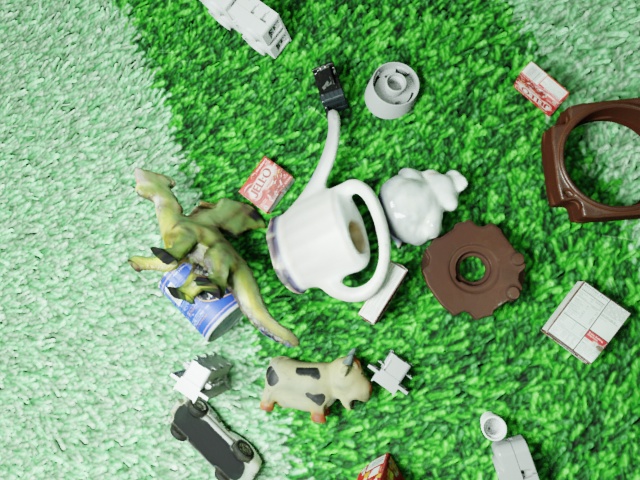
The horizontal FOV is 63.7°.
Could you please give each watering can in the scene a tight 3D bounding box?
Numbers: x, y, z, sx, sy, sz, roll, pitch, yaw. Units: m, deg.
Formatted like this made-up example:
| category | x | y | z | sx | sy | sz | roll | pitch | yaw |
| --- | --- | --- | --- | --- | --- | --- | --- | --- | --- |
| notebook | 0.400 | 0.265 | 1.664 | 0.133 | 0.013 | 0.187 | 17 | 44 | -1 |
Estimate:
| category | x | y | z | sx | sy | sz | roll | pitch | yaw |
| --- | --- | --- | --- | --- | --- | --- | --- | --- | --- |
| watering can | 0.003 | -0.047 | 0.929 | 0.222 | 0.103 | 0.353 | -25 | 69 | 23 |

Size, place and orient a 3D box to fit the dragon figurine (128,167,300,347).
| category | x | y | z | sx | sy | sz | roll | pitch | yaw |
| --- | --- | --- | --- | --- | --- | --- | --- | --- | --- |
| dragon figurine | -0.175 | 0.006 | 0.925 | 0.410 | 0.119 | 0.248 | 32 | 46 | -2 |

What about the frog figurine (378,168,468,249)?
| category | x | y | z | sx | sy | sz | roll | pitch | yaw |
| --- | --- | --- | --- | --- | --- | --- | --- | --- | --- |
| frog figurine | 0.185 | -0.068 | 0.909 | 0.158 | 0.121 | 0.140 | -24 | 60 | 18 |
